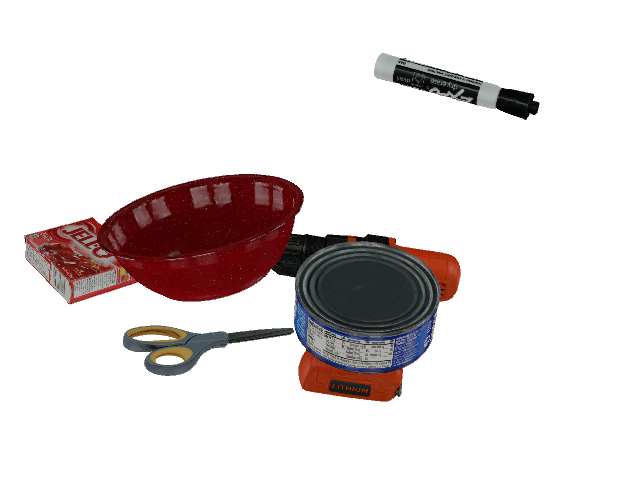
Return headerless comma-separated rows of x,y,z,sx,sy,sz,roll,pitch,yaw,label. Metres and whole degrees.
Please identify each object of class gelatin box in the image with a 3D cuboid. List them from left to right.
-0.221,0.016,0.988,0.073,0.030,0.089,-18,40,-36,gelatin box

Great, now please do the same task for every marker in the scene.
0.097,-0.110,0.765,0.121,0.020,0.020,18,6,17,marker

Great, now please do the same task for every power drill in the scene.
0.028,0.073,1.037,0.184,0.188,0.057,9,43,-3,power drill

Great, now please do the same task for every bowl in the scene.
-0.088,0.003,0.830,0.162,0.055,0.162,-9,23,4,bowl

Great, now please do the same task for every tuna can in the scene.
0.027,0.039,0.633,0.086,0.034,0.086,2,37,-2,tuna can

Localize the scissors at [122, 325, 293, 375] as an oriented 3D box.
-0.117,0.121,1.188,0.201,0.016,0.096,3,26,-16,scissors
